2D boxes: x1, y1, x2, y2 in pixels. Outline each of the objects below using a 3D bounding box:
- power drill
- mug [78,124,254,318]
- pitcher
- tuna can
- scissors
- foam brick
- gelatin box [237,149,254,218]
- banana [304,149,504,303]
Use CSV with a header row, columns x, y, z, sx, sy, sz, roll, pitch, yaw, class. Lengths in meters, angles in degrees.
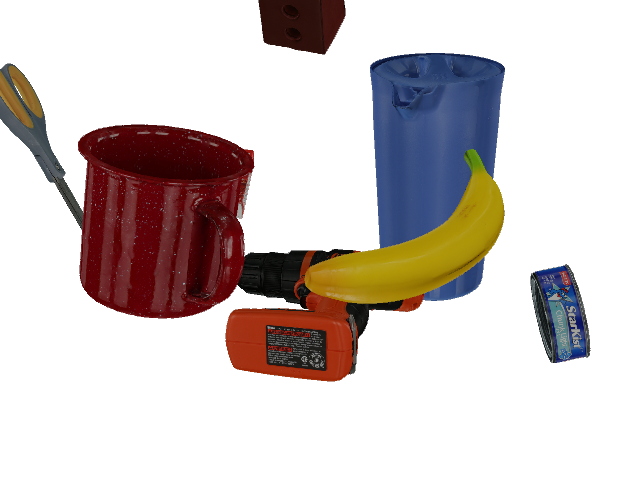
x,y,z,sx,sy,sz,roll,pitch,yaw,class
-0.014,0.055,0.929,0.185,0.057,0.187,2,19,18,power drill
-0.079,-0.006,0.571,0.093,0.081,0.117,-11,30,-42,mug
0.123,-0.070,1.107,0.149,0.243,0.145,-7,24,-15,pitcher
0.215,0.066,0.962,0.034,0.086,0.086,-12,-1,4,tuna can
-0.237,-0.076,0.937,0.016,0.201,0.096,-27,25,9,scissors
-0.014,-0.188,0.803,0.053,0.051,0.078,13,-35,15,foam brick
-0.118,-0.064,1.108,0.089,0.073,0.030,8,-37,2,gelatin box
0.074,0.002,0.751,0.070,0.037,0.197,35,48,24,banana
